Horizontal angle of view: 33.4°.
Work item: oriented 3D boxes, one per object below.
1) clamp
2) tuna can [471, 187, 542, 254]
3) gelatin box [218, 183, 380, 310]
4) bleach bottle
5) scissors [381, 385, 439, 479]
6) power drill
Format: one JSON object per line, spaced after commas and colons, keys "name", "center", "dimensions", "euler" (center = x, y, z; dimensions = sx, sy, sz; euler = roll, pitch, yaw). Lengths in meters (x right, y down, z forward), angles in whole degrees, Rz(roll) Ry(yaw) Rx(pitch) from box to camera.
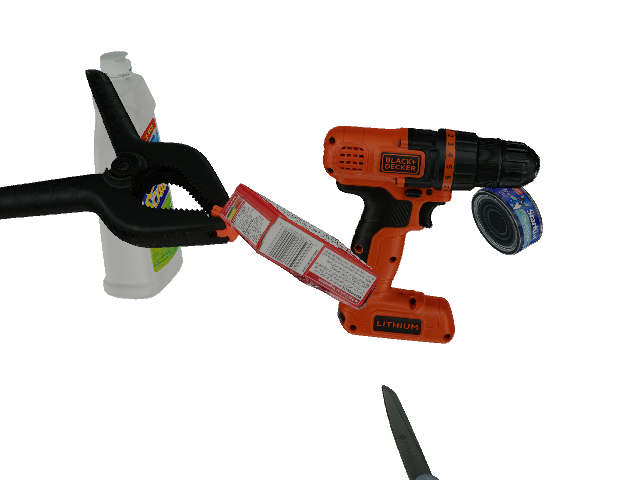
{"name": "clamp", "center": [-0.150, -0.057, 0.838], "dimensions": [0.210, 0.164, 0.036], "euler": [17, -31, 18]}
{"name": "tuna can", "center": [0.212, -0.027, 1.221], "dimensions": [0.033, 0.086, 0.086], "euler": [-30, 12, -22]}
{"name": "gelatin box", "center": [-0.014, 0.004, 0.686], "dimensions": [0.089, 0.030, 0.073], "euler": [31, 4, -30]}
{"name": "bleach bottle", "center": [-0.202, -0.071, 1.124], "dimensions": [0.068, 0.251, 0.102], "euler": [4, 26, 18]}
{"name": "scissors", "center": [0.081, 0.152, 0.606], "dimensions": [0.096, 0.016, 0.201], "euler": [6, 32, 1]}
{"name": "power drill", "center": [0.090, -0.007, 0.932], "dimensions": [0.184, 0.188, 0.057], "euler": [5, 17, 4]}
